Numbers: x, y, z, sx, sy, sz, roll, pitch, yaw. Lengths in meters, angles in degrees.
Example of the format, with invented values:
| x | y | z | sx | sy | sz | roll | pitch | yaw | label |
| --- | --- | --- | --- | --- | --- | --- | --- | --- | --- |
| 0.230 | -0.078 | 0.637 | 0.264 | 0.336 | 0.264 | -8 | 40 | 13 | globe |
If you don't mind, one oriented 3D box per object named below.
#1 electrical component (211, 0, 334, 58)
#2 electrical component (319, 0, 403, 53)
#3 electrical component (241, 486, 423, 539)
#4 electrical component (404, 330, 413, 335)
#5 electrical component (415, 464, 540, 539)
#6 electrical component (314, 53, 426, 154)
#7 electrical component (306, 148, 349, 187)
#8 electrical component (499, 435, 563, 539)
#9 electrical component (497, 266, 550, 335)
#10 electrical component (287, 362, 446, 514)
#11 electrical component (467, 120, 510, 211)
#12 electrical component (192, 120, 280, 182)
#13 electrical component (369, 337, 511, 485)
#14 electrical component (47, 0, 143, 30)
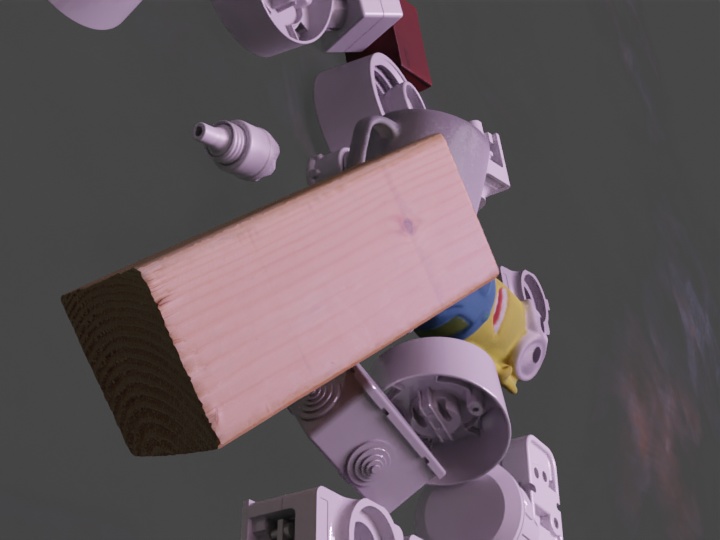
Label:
| x | y | z | sx | sy | sz | roll | pitch | yaw | label |
| --- | --- | --- | --- | --- | --- | --- | --- | --- | --- |
| -0.061 | -0.202 | 0.754 | 0.099 | 0.064 | 0.099 | 39 | 41 | -45 | electrical component |
| -0.019 | -0.205 | 0.841 | 0.077 | 0.066 | 0.047 | -8 | 79 | -33 | electrical component |
| 0.010 | 0.206 | 0.628 | 0.186 | 0.060 | 0.105 | 39 | 41 | -45 | electrical component |
| 0.000 | 0.000 | 0.751 | 0.056 | 0.050 | 0.089 | 32 | 47 | -51 | electrical component |
| 0.084 | 0.178 | 0.760 | 0.051 | 0.080 | 0.080 | 46 | 36 | -48 | electrical component |
| 0.018 | -0.116 | 0.837 | 0.108 | 0.060 | 0.108 | 48 | 30 | -40 | electrical component |
| -0.004 | -0.068 | 0.774 | 0.048 | 0.062 | 0.048 | 40 | 40 | -45 | electrical component |
| 0.119 | 0.184 | 0.840 | 0.054 | 0.059 | 0.095 | 41 | 40 | -44 | electrical component |
| 0.132 | 0.033 | 0.963 | 0.089 | 0.056 | 0.050 | 22 | 54 | -55 | electrical component |
| -0.005 | 0.090 | 0.649 | 0.099 | 0.048 | 0.099 | 52 | -3 | -31 | electrical component |
| 0.072 | -0.077 | 0.888 | 0.050 | 0.089 | 0.055 | 20 | 56 | -56 | electrical component |
| -0.080 | -0.078 | 0.673 | 0.061 | 0.035 | 0.035 | 19 | 57 | -54 | electrical component |
| 0.052 | 0.095 | 0.737 | 0.099 | 0.099 | 0.064 | 47 | 30 | -38 | electrical component |
| -0.151 | -0.195 | 0.612 | 0.099 | 0.064 | 0.099 | 46 | 23 | -27 | electrical component |
